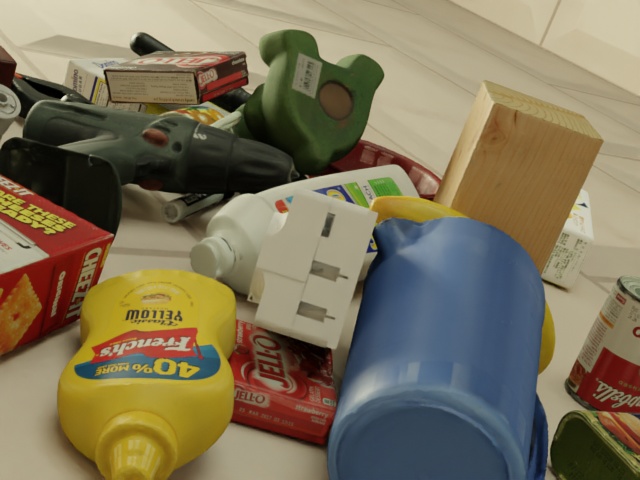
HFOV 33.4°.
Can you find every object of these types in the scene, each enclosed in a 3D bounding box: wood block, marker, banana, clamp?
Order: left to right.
[{"bbox_3d":[-0.233,-0.114,1.011,0.171,0.039,0.120,20,14,5],"label":"clamp"},{"bbox_3d":[-0.107,-0.036,0.959,0.020,0.020,0.121,26,20,13],"label":"marker"},{"bbox_3d":[-0.106,-0.158,1.170,0.210,0.036,0.164,30,-1,32],"label":"clamp"},{"bbox_3d":[0.119,0.031,0.797,0.198,0.069,0.037,52,-12,-8],"label":"banana"},{"bbox_3d":[0.136,-0.011,0.859,0.091,0.206,0.090,19,20,-4],"label":"wood block"}]

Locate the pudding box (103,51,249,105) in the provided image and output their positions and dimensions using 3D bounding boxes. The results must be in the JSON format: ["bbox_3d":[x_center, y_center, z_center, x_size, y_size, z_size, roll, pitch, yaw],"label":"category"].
[{"bbox_3d":[-0.140,-0.160,1.045,0.114,0.039,0.089,4,21,29],"label":"pudding box"}]

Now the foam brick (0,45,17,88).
[{"bbox_3d":[-0.333,-0.157,1.000,0.078,0.053,0.051,6,24,-39],"label":"foam brick"}]

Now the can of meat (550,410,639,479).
[{"bbox_3d":[0.216,0.158,0.720,0.083,0.057,0.102,7,24,-28],"label":"can of meat"}]

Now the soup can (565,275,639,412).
[{"bbox_3d":[0.252,0.089,0.869,0.068,0.102,0.068,19,20,-7],"label":"soup can"}]

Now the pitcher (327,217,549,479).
[{"bbox_3d":[0.083,0.092,0.676,0.149,0.145,0.242,11,22,7],"label":"pitcher"}]

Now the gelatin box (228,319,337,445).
[{"bbox_3d":[-0.028,0.090,0.689,0.073,0.030,0.089,18,20,-9],"label":"gelatin box"}]

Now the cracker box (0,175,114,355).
[{"bbox_3d":[-0.249,0.010,0.615,0.164,0.072,0.213,27,19,15],"label":"cracker box"}]

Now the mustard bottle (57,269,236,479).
[{"bbox_3d":[-0.096,0.080,0.600,0.096,0.058,0.191,2,23,-4],"label":"mustard bottle"}]

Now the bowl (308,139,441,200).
[{"bbox_3d":[0.048,-0.058,1.119,0.162,0.055,0.162,18,20,-7],"label":"bowl"}]

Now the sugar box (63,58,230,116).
[{"bbox_3d":[-0.176,-0.140,1.125,0.176,0.048,0.093,27,21,24],"label":"sugar box"}]

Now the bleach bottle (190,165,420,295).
[{"bbox_3d":[-0.006,0.001,0.880,0.250,0.068,0.102,-16,82,-50],"label":"bleach bottle"}]
